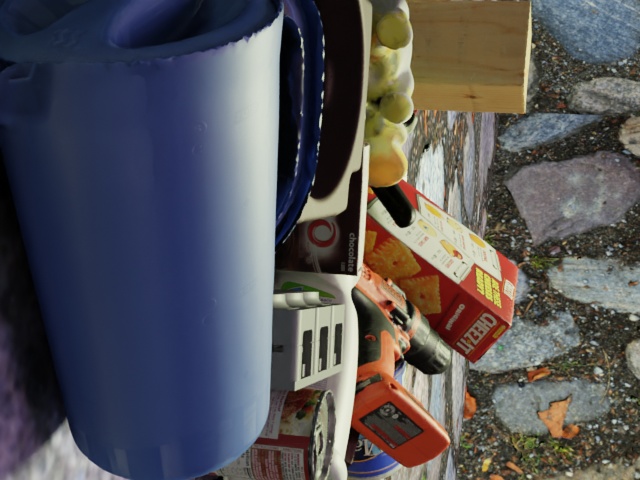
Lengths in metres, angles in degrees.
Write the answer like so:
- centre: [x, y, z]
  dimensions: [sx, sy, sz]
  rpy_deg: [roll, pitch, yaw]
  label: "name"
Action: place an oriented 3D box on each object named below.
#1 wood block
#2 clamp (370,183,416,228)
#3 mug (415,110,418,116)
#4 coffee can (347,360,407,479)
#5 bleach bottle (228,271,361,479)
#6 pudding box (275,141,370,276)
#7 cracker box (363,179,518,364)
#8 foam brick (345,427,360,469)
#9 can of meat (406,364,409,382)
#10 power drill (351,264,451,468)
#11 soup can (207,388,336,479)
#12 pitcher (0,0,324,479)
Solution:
- centre: [0.107, -0.187, 1.086]
  dimensions: [0.090, 0.206, 0.090]
  rpy_deg: [46, 50, -73]
  label: "wood block"
- centre: [0.054, -0.076, 1.123]
  dimensions: [0.039, 0.120, 0.171]
  rpy_deg: [-49, -171, 29]
  label: "clamp"
- centre: [0.069, -0.175, 1.198]
  dimensions: [0.093, 0.081, 0.117]
  rpy_deg: [-61, 152, -61]
  label: "mug"
- centre: [0.043, 0.173, 1.143]
  dimensions: [0.102, 0.103, 0.140]
  rpy_deg: [-67, 157, -55]
  label: "coffee can"
- centre: [-0.006, 0.090, 0.903]
  dimensions: [0.068, 0.102, 0.250]
  rpy_deg: [87, 14, -49]
  label: "bleach bottle"
- centre: [-0.006, -0.029, 0.899]
  dimensions: [0.039, 0.090, 0.113]
  rpy_deg: [-38, 131, -73]
  label: "pudding box"
- centre: [0.109, 0.019, 1.165]
  dimensions: [0.072, 0.213, 0.164]
  rpy_deg: [-51, -178, 24]
  label: "cracker box"
- centre: [-0.010, 0.170, 0.939]
  dimensions: [0.051, 0.078, 0.053]
  rpy_deg: [-46, -164, 39]
  label: "foam brick"
- centre: [0.062, 0.114, 1.246]
  dimensions: [0.057, 0.084, 0.102]
  rpy_deg: [39, 55, -74]
  label: "can of meat"
- centre: [0.070, 0.118, 0.998]
  dimensions: [0.184, 0.057, 0.187]
  rpy_deg: [40, 24, -29]
  label: "power drill"
- centre: [-0.045, 0.135, 0.749]
  dimensions: [0.068, 0.102, 0.068]
  rpy_deg: [4, 90, -77]
  label: "soup can"
- centre: [-0.073, -0.008, 0.521]
  dimensions: [0.145, 0.149, 0.243]
  rpy_deg: [-87, 177, -58]
  label: "pitcher"
